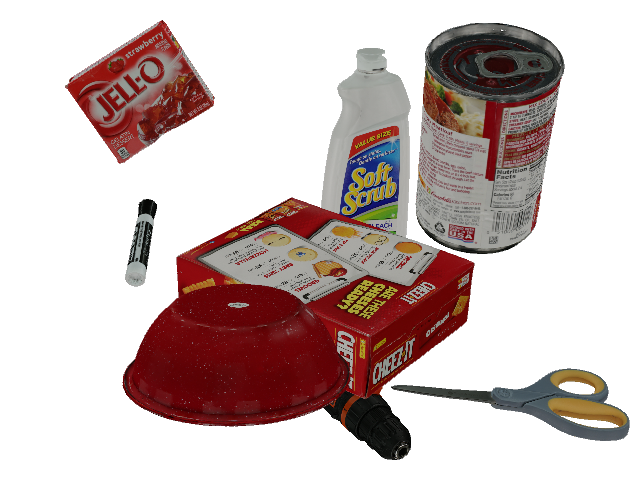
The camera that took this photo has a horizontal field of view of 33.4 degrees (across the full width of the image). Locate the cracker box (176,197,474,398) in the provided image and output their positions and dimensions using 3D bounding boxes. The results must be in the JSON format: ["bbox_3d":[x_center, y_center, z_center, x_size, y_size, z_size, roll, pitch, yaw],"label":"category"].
[{"bbox_3d":[0.003,0.045,0.956,0.214,0.072,0.163,21,33,33],"label":"cracker box"}]

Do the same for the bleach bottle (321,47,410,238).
[{"bbox_3d":[0.044,-0.080,1.145,0.102,0.251,0.068,-3,25,-6],"label":"bleach bottle"}]

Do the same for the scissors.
[{"bbox_3d":[0.169,0.130,0.935,0.202,0.016,0.096,14,29,11],"label":"scissors"}]

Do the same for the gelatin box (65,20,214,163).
[{"bbox_3d":[-0.137,-0.113,0.813,0.089,0.073,0.030,-31,19,7],"label":"gelatin box"}]

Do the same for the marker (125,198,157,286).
[{"bbox_3d":[-0.176,-0.001,1.050,0.020,0.020,0.121,0,39,-2],"label":"marker"}]

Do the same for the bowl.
[{"bbox_3d":[-0.058,0.070,0.748,0.162,0.055,0.162,0,17,0],"label":"bowl"}]

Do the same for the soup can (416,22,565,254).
[{"bbox_3d":[0.086,-0.052,0.556,0.068,0.102,0.068,0,41,0],"label":"soup can"}]

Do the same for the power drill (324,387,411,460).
[{"bbox_3d":[0.064,0.121,1.160,0.057,0.188,0.185,13,17,-40],"label":"power drill"}]
